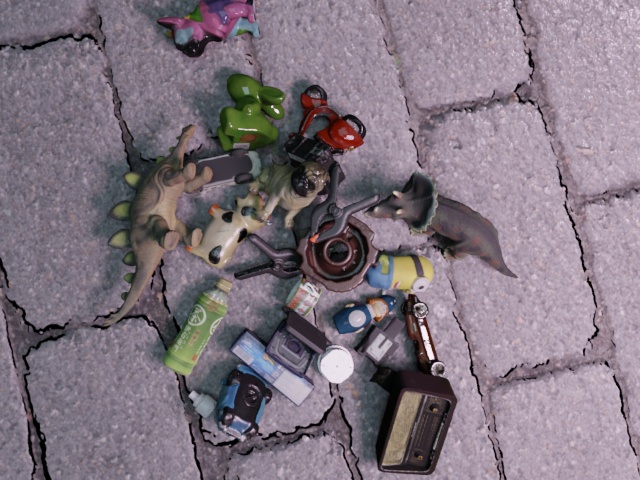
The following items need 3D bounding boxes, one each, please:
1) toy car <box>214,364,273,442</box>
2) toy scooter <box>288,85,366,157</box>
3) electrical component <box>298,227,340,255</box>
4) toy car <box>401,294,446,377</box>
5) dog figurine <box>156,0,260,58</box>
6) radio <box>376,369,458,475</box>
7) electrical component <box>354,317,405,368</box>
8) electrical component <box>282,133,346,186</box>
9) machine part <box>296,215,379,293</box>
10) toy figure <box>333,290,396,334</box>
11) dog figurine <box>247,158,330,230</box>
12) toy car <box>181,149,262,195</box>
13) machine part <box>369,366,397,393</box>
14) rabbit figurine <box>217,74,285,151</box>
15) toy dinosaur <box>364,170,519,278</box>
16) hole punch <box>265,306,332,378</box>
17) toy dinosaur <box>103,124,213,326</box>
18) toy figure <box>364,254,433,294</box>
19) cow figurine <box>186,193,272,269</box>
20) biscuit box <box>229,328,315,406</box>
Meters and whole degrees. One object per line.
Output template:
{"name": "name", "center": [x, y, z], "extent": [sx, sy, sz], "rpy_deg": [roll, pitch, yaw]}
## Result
{"name": "toy car", "center": [-0.179, 0.363, 1.168], "extent": [0.109, 0.103, 0.162], "rpy_deg": [35, 41, -20]}
{"name": "toy scooter", "center": [0.007, -0.254, 1.231], "extent": [0.184, 0.075, 0.135], "rpy_deg": [41, 84, 2]}
{"name": "electrical component", "center": [-0.004, -0.005, 1.234], "extent": [0.078, 0.045, 0.102], "rpy_deg": [-22, 87, 15]}
{"name": "toy car", "center": [0.228, 0.221, 1.216], "extent": [0.053, 0.089, 0.202], "rpy_deg": [-17, 90, -9]}
{"name": "dog figurine", "center": [-0.253, -0.512, 1.209], "extent": [0.219, 0.108, 0.191], "rpy_deg": [-9, 89, -2]}
{"name": "radio", "center": [0.208, 0.402, 1.174], "extent": [0.131, 0.073, 0.229], "rpy_deg": [9, 112, -5]}
{"name": "electrical component", "center": [0.142, 0.228, 1.230], "extent": [0.075, 0.048, 0.119], "rpy_deg": [36, 85, -2]}
{"name": "electrical component", "center": [-0.010, -0.162, 1.193], "extent": [0.115, 0.134, 0.058], "rpy_deg": [32, 72, 38]}
{"name": "machine part", "center": [0.039, 0.025, 1.171], "extent": [0.179, 0.056, 0.179], "rpy_deg": [-1, 83, 7]}
{"name": "toy figure", "center": [0.107, 0.167, 1.228], "extent": [0.154, 0.058, 0.064], "rpy_deg": [-22, 118, -7]}
{"name": "dog figurine", "center": [-0.054, -0.134, 1.146], "extent": [0.121, 0.190, 0.172], "rpy_deg": [4, 57, -40]}
{"name": "toy car", "center": [-0.233, -0.154, 1.217], "extent": [0.202, 0.056, 0.073], "rpy_deg": [-12, 87, -2]}
{"name": "machine part", "center": [0.176, 0.324, 1.214], "extent": [0.138, 0.039, 0.084], "rpy_deg": [31, 92, -32]}
{"name": "rabbit figurine", "center": [-0.157, -0.301, 1.203], "extent": [0.159, 0.121, 0.170], "rpy_deg": [-6, 73, -8]}
{"name": "toy dinosaur", "center": [0.304, -0.027, 1.185], "extent": [0.405, 0.192, 0.131], "rpy_deg": [26, 88, -1]}
{"name": "hole punch", "center": [-0.051, 0.227, 1.185], "extent": [0.142, 0.116, 0.092], "rpy_deg": [34, 103, -2]}
{"name": "toy dinosaur", "center": [-0.355, -0.032, 1.151], "extent": [0.199, 0.105, 0.471], "rpy_deg": [10, 81, 29]}
{"name": "toy figure", "center": [0.169, 0.071, 1.225], "extent": [0.180, 0.082, 0.089], "rpy_deg": [9, 84, -1]}
{"name": "cow figurine", "center": [-0.193, -0.025, 1.200], "extent": [0.127, 0.085, 0.195], "rpy_deg": [32, 83, 4]}
{"name": "biscuit box", "center": [-0.108, 0.282, 1.201], "extent": [0.202, 0.063, 0.059], "rpy_deg": [40, 86, -1]}
